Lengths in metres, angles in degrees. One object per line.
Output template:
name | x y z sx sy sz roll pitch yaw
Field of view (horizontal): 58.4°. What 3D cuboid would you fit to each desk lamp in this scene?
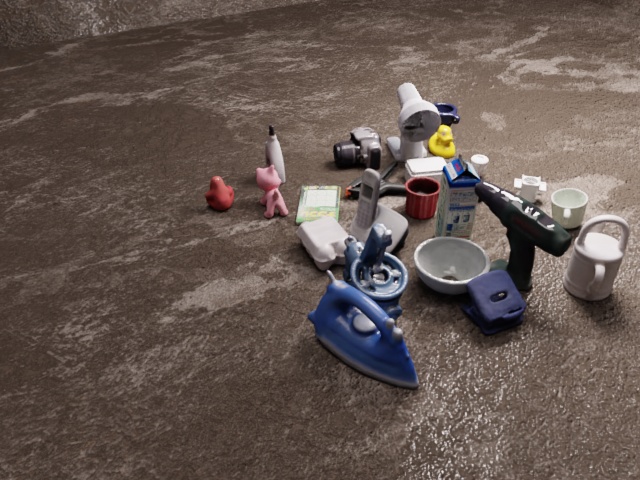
desk lamp | 0.268 -0.339 1.692 0.118 0.214 0.203 -8 38 -8

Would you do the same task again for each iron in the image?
iron | 0.093 0.164 1.096 0.119 0.141 0.257 -31 46 -33

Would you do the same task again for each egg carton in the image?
egg carton | 0.013 0.005 1.367 0.107 0.069 0.150 -17 40 -20

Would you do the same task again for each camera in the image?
camera | 0.107 -0.281 1.713 0.137 0.101 0.143 -8 38 -9

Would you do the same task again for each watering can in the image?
watering can | 0.591 0.023 1.225 0.101 0.194 0.172 -4 37 -3

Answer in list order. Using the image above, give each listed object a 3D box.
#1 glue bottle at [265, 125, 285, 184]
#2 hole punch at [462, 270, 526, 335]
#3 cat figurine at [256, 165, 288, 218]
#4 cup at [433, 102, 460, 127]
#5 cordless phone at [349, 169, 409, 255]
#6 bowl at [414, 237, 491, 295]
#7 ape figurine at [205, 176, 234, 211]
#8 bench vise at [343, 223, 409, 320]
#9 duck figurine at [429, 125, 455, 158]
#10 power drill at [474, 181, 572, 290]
glue bottle | -0.131 -0.245 1.612 0.037 0.173 0.078 -19 41 -21
hole punch | 0.363 0.126 1.181 0.109 0.091 0.100 -17 40 -19
cat figurine | -0.130 -0.139 1.519 0.067 0.118 0.127 -12 39 -14
cup | 0.399 -0.377 1.835 0.092 0.095 0.117 -25 43 -28
cordless phone | 0.143 -0.068 1.363 0.147 0.185 0.094 30 47 34
bowl | 0.289 0.069 1.271 0.167 0.075 0.167 -1 37 1
ape figurine | -0.270 -0.131 1.533 0.078 0.092 0.076 -10 38 -11
bench vise | 0.097 0.042 1.191 0.122 0.220 0.206 -30 46 -32
duck figurine | 0.377 -0.312 1.757 0.077 0.086 0.104 -12 39 -14
power drill | 0.422 -0.001 1.249 0.076 0.209 0.228 -31 46 -33
